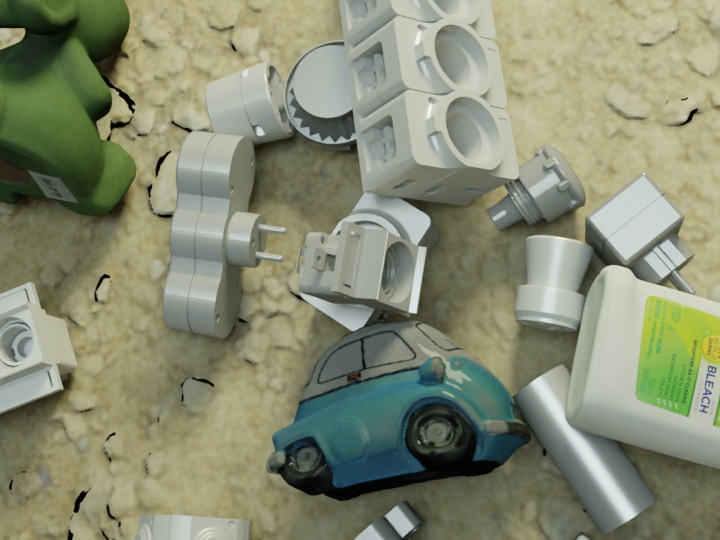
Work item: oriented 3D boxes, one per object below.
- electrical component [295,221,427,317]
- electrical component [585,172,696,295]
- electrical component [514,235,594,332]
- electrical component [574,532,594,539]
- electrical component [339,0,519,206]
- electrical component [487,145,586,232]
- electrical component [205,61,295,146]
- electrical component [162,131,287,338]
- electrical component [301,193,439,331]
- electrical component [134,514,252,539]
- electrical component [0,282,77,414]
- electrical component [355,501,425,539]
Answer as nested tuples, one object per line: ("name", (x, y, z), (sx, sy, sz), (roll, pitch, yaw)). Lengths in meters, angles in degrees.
("electrical component", (0.000, 0.000, 0.653), (0.064, 0.081, 0.042), (4, 79, 35))
("electrical component", (0.184, -0.012, 0.678), (0.047, 0.066, 0.076), (-39, 74, 2))
("electrical component", (0.125, 0.009, 0.697), (0.045, 0.045, 0.055), (9, 82, 13))
("electrical component", (0.147, 0.209, 0.653), (0.077, 0.047, 0.065), (36, 88, 16))
("electrical component", (0.046, -0.126, 0.704), (0.062, 0.089, 0.150), (-25, 67, 49))
("electrical component", (0.114, -0.049, 0.712), (0.062, 0.048, 0.048), (-33, 75, 11))
("electrical component", (-0.078, -0.114, 0.758), (0.047, 0.055, 0.055), (-14, 77, 12))
("electrical component", (-0.086, -0.022, 0.732), (0.074, 0.052, 0.138), (8, 95, 13))
("electrical component", (0.007, -0.005, 0.718), (0.050, 0.056, 0.089), (33, 87, 15))
("electrical component", (-0.108, 0.186, 0.693), (0.080, 0.080, 0.051), (-1, 74, 11))
("electrical component", (-0.268, 0.069, 0.756), (0.121, 0.063, 0.078), (-21, 76, 7))
("electrical component", (0.018, 0.193, 0.677), (0.078, 0.058, 0.057), (-42, 72, 1))
